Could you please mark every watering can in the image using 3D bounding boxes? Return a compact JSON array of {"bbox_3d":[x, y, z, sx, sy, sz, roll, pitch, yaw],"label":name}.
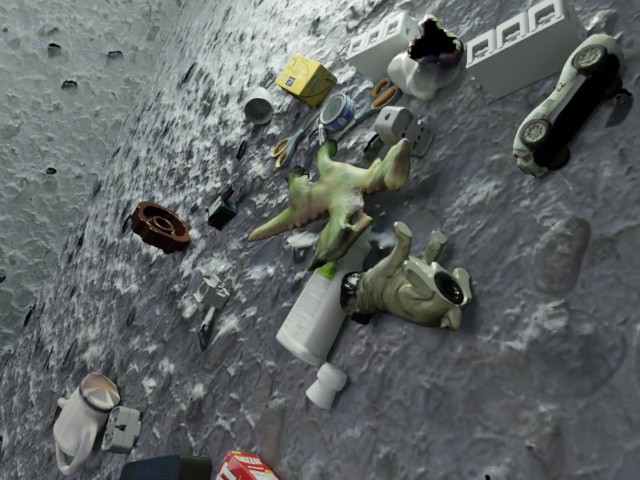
[{"bbox_3d":[-0.641,0.455,1.376,0.224,0.103,0.352,-57,35,1],"label":"watering can"}]

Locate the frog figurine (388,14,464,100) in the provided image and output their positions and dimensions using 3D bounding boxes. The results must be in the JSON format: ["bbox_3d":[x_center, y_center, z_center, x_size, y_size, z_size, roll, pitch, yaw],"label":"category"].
[{"bbox_3d":[0.193,-0.318,0.961,0.157,0.122,0.140,110,165,-68],"label":"frog figurine"}]

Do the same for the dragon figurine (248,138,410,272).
[{"bbox_3d":[0.003,-0.045,0.904,0.405,0.121,0.248,-40,26,25],"label":"dragon figurine"}]
